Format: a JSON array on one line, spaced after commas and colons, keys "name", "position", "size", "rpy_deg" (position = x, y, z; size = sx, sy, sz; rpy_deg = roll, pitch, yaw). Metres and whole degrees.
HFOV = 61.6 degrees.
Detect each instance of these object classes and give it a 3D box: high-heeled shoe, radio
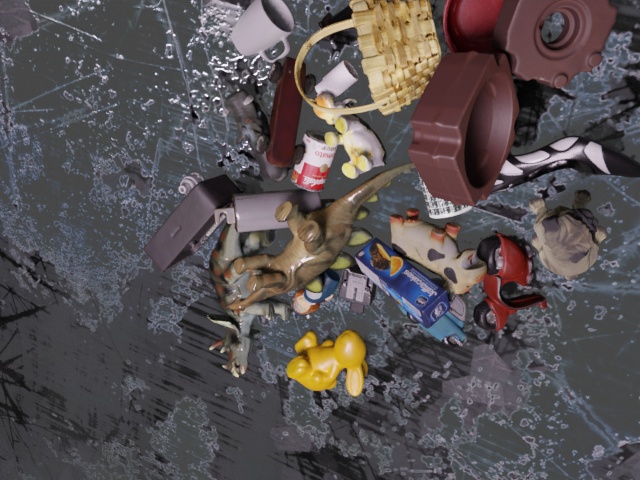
[{"name": "high-heeled shoe", "position": [0.388, -0.103, 0.893], "size": [0.249, 0.086, 0.145], "rpy_deg": [27, 104, 26]}, {"name": "radio", "position": [-0.268, -0.038, 1.156], "size": [0.229, 0.131, 0.073], "rpy_deg": [-42, 88, 29]}]

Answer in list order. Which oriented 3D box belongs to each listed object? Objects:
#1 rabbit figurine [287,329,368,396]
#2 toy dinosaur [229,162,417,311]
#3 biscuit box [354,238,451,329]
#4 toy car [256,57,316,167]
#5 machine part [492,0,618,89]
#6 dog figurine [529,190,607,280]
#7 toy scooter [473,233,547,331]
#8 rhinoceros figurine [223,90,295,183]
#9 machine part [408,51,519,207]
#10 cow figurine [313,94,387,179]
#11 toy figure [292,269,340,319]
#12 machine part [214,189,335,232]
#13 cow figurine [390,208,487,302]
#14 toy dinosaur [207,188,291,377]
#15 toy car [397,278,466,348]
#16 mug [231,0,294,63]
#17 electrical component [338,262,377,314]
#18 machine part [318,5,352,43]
[{"name": "rabbit figurine", "position": [0.036, 0.264, 1.167], "size": [0.162, 0.122, 0.173], "rpy_deg": [47, 119, -6]}, {"name": "toy dinosaur", "position": [-0.002, -0.003, 1.025], "size": [0.471, 0.198, 0.105], "rpy_deg": [-42, 58, 19]}, {"name": "biscuit box", "position": [0.151, 0.076, 1.000], "size": [0.203, 0.063, 0.059], "rpy_deg": [41, 165, 43]}, {"name": "toy car", "position": [-0.064, -0.235, 0.997], "size": [0.089, 0.053, 0.202], "rpy_deg": [9, 86, -26]}, {"name": "machine part", "position": [0.353, -0.319, 0.808], "size": [0.179, 0.056, 0.179], "rpy_deg": [-3, 117, -5]}, {"name": "dog figurine", "position": [0.407, 0.016, 0.881], "size": [0.121, 0.190, 0.172], "rpy_deg": [-22, 103, 27]}, {"name": "toy scooter", "position": [0.357, 0.078, 0.990], "size": [0.135, 0.075, 0.183], "rpy_deg": [1, 98, -5]}, {"name": "rhinoceros figurine", "position": [-0.121, -0.200, 1.048], "size": [0.073, 0.112, 0.190], "rpy_deg": [-16, 112, 28]}, {"name": "machine part", "position": [0.226, -0.172, 0.833], "size": [0.087, 0.201, 0.200], "rpy_deg": [16, 161, 36]}, {"name": "cow figurine", "position": [0.060, -0.202, 0.992], "size": [0.068, 0.098, 0.167], "rpy_deg": [-32, 86, 50]}, {"name": "toy figure", "position": [-0.018, 0.119, 1.168], "size": [0.154, 0.058, 0.064], "rpy_deg": [-49, 50, 31]}, {"name": "machine part", "position": [-0.086, -0.061, 1.064], "size": [0.243, 0.079, 0.079], "rpy_deg": [-5, 112, -12]}, {"name": "cow figurine", "position": [0.217, 0.029, 0.994], "size": [0.195, 0.085, 0.127], "rpy_deg": [26, 129, 40]}, {"name": "toy dinosaur", "position": [-0.186, 0.089, 1.192], "size": [0.192, 0.131, 0.404], "rpy_deg": [-5, 103, 23]}, {"name": "toy car", "position": [0.230, 0.130, 1.050], "size": [0.161, 0.109, 0.103], "rpy_deg": [36, 98, -5]}, {"name": "mug", "position": [-0.105, -0.379, 0.993], "size": [0.107, 0.081, 0.109], "rpy_deg": [-22, 105, 39]}, {"name": "electrical component", "position": [0.078, 0.108, 1.129], "size": [0.075, 0.048, 0.119], "rpy_deg": [18, 114, 15]}, {"name": "machine part", "position": [0.062, -0.396, 0.923], "size": [0.139, 0.084, 0.039], "rpy_deg": [-21, 127, 35]}]
